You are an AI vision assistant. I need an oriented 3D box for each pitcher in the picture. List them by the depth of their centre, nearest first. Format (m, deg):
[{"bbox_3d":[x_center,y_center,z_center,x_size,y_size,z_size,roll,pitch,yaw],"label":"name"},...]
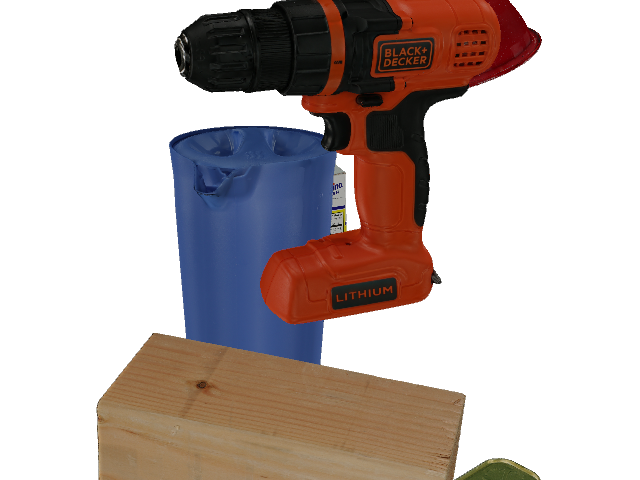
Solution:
[{"bbox_3d":[-0.050,0.028,0.889,0.149,0.243,0.145,-7,20,-23],"label":"pitcher"}]

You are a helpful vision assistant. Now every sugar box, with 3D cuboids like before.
[{"bbox_3d":[-0.003,-0.011,1.285,0.048,0.176,0.093,-12,25,-18],"label":"sugar box"}]

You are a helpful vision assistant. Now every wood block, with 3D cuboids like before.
[{"bbox_3d":[-0.023,0.132,0.657,0.206,0.090,0.090,10,27,12],"label":"wood block"}]

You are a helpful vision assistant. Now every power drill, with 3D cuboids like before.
[{"bbox_3d":[0.008,-0.046,0.603,0.184,0.188,0.057,-7,32,-20],"label":"power drill"}]

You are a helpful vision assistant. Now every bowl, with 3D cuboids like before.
[{"bbox_3d":[0.089,-0.165,0.842,0.162,0.055,0.162,-14,24,6],"label":"bowl"}]

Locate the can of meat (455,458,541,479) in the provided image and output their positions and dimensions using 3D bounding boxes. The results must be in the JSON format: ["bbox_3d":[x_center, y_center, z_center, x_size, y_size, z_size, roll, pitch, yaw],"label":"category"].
[{"bbox_3d":[0.136,0.244,0.888,0.101,0.084,0.058,-21,28,-36],"label":"can of meat"}]
